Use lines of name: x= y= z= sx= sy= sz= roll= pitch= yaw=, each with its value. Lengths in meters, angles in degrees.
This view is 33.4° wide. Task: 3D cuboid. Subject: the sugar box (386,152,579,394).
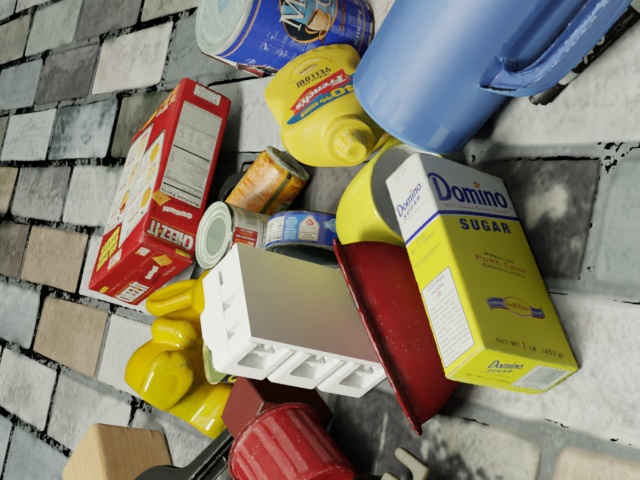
sugar box: x=0.112 y=0.021 z=0.760 sx=0.048 sy=0.093 sz=0.176 roll=-45 pitch=44 yaw=37

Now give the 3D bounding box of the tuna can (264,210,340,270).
tuna can: x=-0.006 y=0.001 z=0.953 sx=0.086 sy=0.086 sz=0.034 roll=-15 pitch=63 yaw=54

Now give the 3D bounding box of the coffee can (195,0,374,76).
coffee can: x=-0.034 y=-0.207 z=1.025 sx=0.103 sy=0.140 sz=0.103 roll=-28 pitch=56 yaw=49

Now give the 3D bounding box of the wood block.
wood block: x=-0.201 y=0.304 z=1.125 sx=0.090 sy=0.090 sz=0.206 roll=-56 pitch=37 yaw=27

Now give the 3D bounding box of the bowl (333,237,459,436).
bowl: x=0.066 y=0.062 z=0.799 sx=0.055 sy=0.162 sz=0.162 roll=-23 pitch=48 yaw=4

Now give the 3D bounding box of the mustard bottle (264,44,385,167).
mustard bottle: x=0.010 y=-0.110 z=0.920 sx=0.096 sy=0.058 sz=0.192 roll=-27 pitch=28 yaw=2

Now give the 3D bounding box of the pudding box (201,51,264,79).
pudding box: x=-0.088 y=-0.240 z=1.214 sx=0.114 sy=0.039 sz=0.090 roll=36 pitch=109 yaw=58

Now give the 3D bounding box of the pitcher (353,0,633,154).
pitcher: x=0.130 y=-0.175 z=0.785 sx=0.243 sy=0.145 sz=0.149 roll=-55 pitch=-1 yaw=34

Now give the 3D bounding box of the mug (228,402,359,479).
mug: x=-0.026 y=0.206 z=0.894 sx=0.117 sy=0.093 sz=0.082 roll=-51 pitch=42 yaw=4

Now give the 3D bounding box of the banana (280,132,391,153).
banana: x=0.010 y=-0.102 z=1.012 sx=0.198 sy=0.037 sz=0.069 roll=18 pitch=92 yaw=57

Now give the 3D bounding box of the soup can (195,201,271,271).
soup can: x=-0.058 y=0.006 z=1.014 sx=0.069 sy=0.102 sz=0.068 roll=-27 pitch=57 yaw=49

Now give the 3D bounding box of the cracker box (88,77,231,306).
cracker box: x=-0.178 y=-0.051 z=1.204 sx=0.164 sy=0.072 sz=0.213 roll=-34 pitch=39 yaw=53

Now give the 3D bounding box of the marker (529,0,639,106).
marker: x=0.194 y=-0.138 z=0.767 sx=0.121 sy=0.020 sz=0.020 roll=-45 pitch=43 yaw=38

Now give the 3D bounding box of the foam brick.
foam brick: x=-0.039 y=0.156 z=0.950 sx=0.051 sy=0.078 sz=0.053 roll=-64 pitch=34 yaw=15

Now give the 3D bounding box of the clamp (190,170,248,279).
clamp: x=-0.106 y=-0.007 z=1.150 sx=0.172 sy=0.039 sz=0.120 roll=-43 pitch=45 yaw=45

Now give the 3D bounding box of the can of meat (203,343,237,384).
can of meat: x=-0.046 y=0.095 z=0.977 sx=0.102 sy=0.083 sz=0.057 roll=-45 pitch=43 yaw=38

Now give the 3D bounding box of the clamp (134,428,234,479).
clamp: x=-0.129 y=0.254 z=0.991 sx=0.210 sy=0.036 sz=0.164 roll=-27 pitch=41 yaw=22
